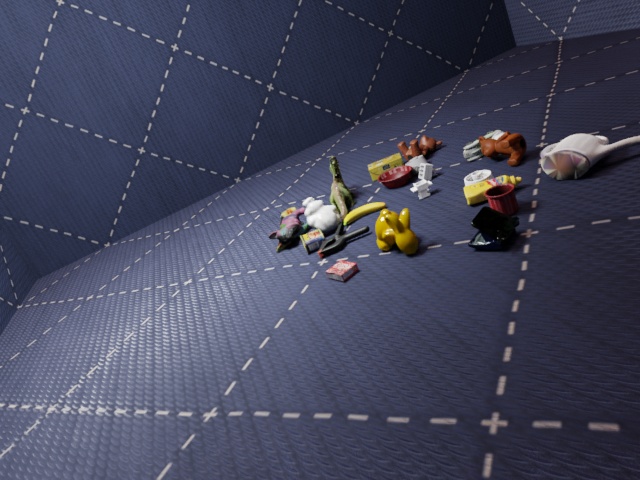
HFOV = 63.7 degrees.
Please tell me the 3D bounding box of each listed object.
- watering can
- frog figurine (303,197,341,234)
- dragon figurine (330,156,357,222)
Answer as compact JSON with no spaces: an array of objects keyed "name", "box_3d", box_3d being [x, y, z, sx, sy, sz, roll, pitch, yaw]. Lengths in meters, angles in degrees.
[{"name":"watering can","box_3d":[0.878,-0.286,1.680,0.228,0.102,0.347,-38,25,-31]},{"name":"frog figurine","box_3d":[0.006,-0.106,2.098,0.138,0.157,0.124,-27,22,-10]},{"name":"dragon figurine","box_3d":[0.074,-0.246,2.267,0.122,0.239,0.416,-17,19,5]}]
